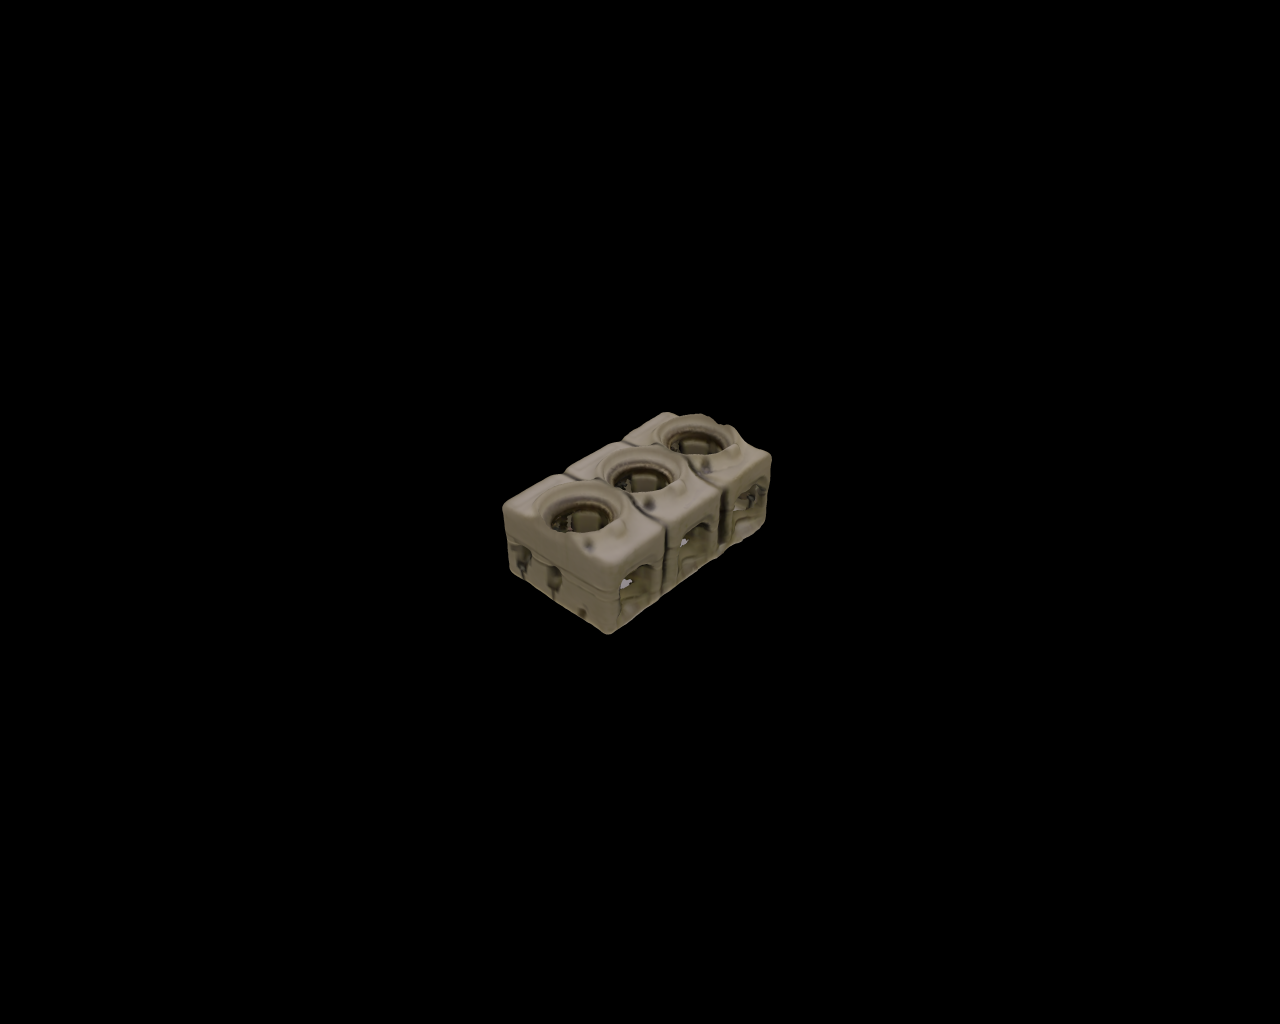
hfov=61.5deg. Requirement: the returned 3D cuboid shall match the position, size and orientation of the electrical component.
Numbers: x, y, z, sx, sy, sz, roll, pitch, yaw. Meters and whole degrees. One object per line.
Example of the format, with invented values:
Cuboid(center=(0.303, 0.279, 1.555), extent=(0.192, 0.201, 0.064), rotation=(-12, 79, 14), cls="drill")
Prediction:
Cuboid(center=(0.001, -0.003, 0.650), extent=(0.089, 0.061, 0.150), rotation=(27, 44, 33), cls="electrical component")
